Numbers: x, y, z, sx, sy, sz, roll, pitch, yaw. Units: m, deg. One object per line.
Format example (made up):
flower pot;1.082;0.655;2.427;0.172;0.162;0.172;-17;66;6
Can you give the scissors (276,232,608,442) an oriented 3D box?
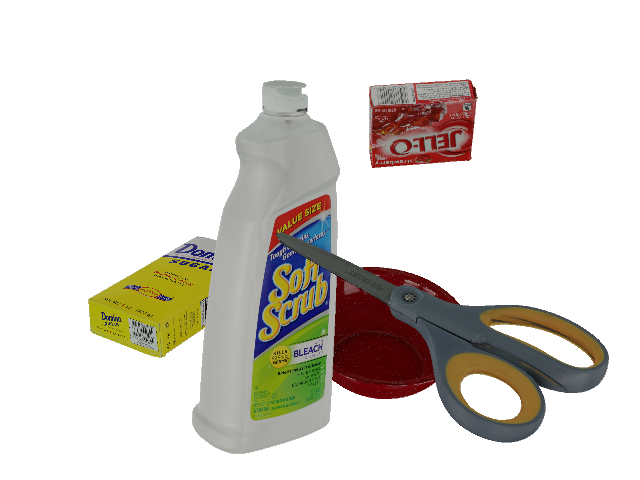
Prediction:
scissors;0.046;0.048;0.558;0.202;0.016;0.096;15;42;21

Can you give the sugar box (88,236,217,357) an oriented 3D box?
sugar box;-0.143;0.053;1.094;0.093;0.048;0.175;16;32;27

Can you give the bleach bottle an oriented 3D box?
bleach bottle;-0.036;0.016;0.744;0.102;0.251;0.068;-10;21;-36

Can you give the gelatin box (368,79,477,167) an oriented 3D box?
gelatin box;0.086;-0.099;0.912;0.089;0.030;0.073;-3;-40;0

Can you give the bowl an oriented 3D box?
bowl;0.056;0.095;0.987;0.162;0.055;0.162;3;38;-3
